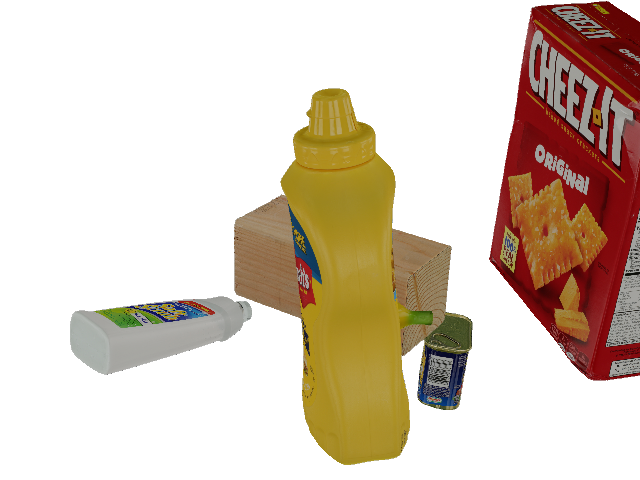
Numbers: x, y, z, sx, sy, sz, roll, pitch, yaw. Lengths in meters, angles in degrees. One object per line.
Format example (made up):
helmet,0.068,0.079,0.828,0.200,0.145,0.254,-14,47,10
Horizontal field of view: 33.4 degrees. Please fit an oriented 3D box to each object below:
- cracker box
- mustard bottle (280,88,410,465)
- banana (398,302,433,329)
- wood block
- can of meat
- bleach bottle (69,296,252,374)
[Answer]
cracker box,0.191,-0.036,0.741,0.072,0.214,0.164,-7,34,-16
mustard bottle,0.013,0.015,0.561,0.058,0.192,0.096,-7,24,-4
banana,0.034,0.083,0.812,0.070,0.037,0.197,7,23,17
wood block,0.019,0.032,1.095,0.206,0.091,0.090,18,31,29
can of meat,0.150,0.146,1.298,0.057,0.084,0.102,9,21,5
bleach bottle,-0.205,0.115,1.447,0.250,0.068,0.103,-11,25,-41
